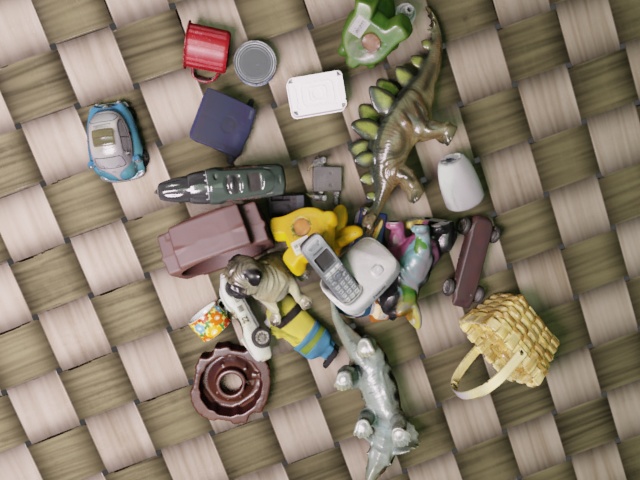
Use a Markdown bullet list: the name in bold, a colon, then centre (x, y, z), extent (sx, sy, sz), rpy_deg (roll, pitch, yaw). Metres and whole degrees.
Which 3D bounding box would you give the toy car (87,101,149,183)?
- **toy car**: centre (-0.406, -0.192, 1.053), extent (0.109, 0.103, 0.161), rpy_deg (-7, 100, -4)

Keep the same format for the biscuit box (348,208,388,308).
- **biscuit box**: centre (0.089, 0.040, 1.113), extent (0.063, 0.059, 0.202), rpy_deg (12, 79, -6)

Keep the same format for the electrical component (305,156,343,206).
- **electrical component**: centre (0.009, -0.124, 1.121), extent (0.078, 0.045, 0.102), rpy_deg (5, 97, -3)

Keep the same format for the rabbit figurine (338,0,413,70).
- **rabbit figurine**: centre (0.109, -0.410, 1.051), extent (0.121, 0.170, 0.159), rpy_deg (25, 136, -5)

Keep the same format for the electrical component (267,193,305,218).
- **electrical component**: centre (-0.048, -0.071, 1.109), extent (0.119, 0.075, 0.047), rpy_deg (-3, 98, 0)

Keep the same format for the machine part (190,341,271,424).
- **machine part**: centre (-0.190, 0.304, 1.156), extent (0.179, 0.056, 0.179), rpy_deg (-1, 97, -5)

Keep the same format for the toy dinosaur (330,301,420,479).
- **toy dinosaur**: centre (0.112, 0.308, 1.140), extent (0.131, 0.192, 0.404), rpy_deg (-15, 82, 9)

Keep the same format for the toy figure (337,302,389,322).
- **toy figure**: centre (0.102, 0.145, 1.159), extent (0.154, 0.058, 0.064), rpy_deg (12, 136, -7)

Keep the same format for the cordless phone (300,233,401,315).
- **cordless phone**: centre (0.050, 0.034, 0.992), extent (0.146, 0.089, 0.184), rpy_deg (-44, 120, -12)

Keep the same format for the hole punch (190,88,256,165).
- **hole punch**: centre (-0.195, -0.233, 1.073), extent (0.116, 0.092, 0.142), rpy_deg (20, 92, -10)

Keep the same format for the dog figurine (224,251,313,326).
- **dog figurine**: centre (-0.113, 0.055, 1.043), extent (0.121, 0.172, 0.190), rpy_deg (-37, 134, 6)

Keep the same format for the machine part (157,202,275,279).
- **machine part**: centre (-0.196, 0.002, 1.039), extent (0.201, 0.201, 0.087), rpy_deg (-19, 82, -1)

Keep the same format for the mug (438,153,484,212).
- **mug**: centre (0.292, -0.131, 1.114), extent (0.109, 0.081, 0.107), rpy_deg (-50, 127, -30)

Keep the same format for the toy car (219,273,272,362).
- **toy car**: centre (-0.157, 0.158, 1.110), extent (0.056, 0.073, 0.201), rpy_deg (-28, 83, -16)

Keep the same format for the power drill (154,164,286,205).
- **power drill**: centre (-0.185, -0.108, 1.030), extent (0.232, 0.207, 0.086), rpy_deg (-7, 91, -6)

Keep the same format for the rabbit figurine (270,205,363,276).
- **rabbit figurine**: centre (-0.002, -0.003, 1.076), extent (0.162, 0.173, 0.122), rpy_deg (-36, 61, -1)

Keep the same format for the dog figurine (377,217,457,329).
- **dog figurine**: centre (0.196, 0.066, 1.107), extent (0.191, 0.109, 0.219), rpy_deg (-6, 104, -42)

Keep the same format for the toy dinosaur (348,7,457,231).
- **toy dinosaur**: centre (0.174, -0.239, 1.092), extent (0.198, 0.105, 0.471), rpy_deg (26, 84, -3)

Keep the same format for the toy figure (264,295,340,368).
- **toy figure**: centre (-0.036, 0.190, 1.142), extent (0.180, 0.082, 0.089), rpy_deg (36, 81, -3)

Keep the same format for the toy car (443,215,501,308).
- **toy car**: centre (0.325, 0.046, 1.164), extent (0.089, 0.053, 0.202), rpy_deg (13, 92, -17)
